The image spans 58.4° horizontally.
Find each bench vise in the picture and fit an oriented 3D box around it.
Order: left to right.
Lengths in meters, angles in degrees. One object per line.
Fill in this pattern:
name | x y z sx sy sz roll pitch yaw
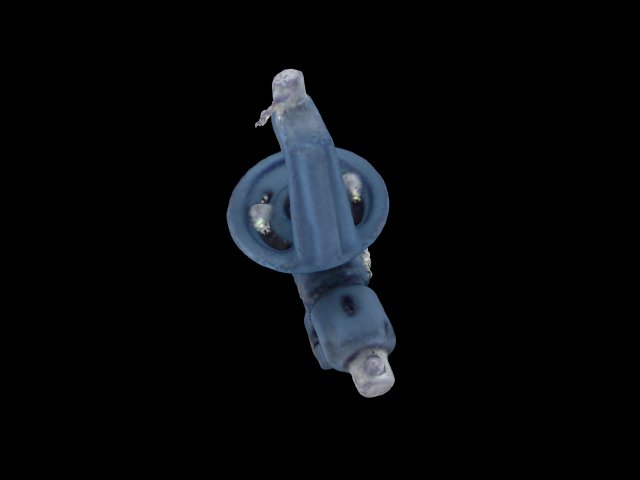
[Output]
bench vise | 0.013 -0.005 0.403 0.121 0.220 0.207 -36 73 -12
